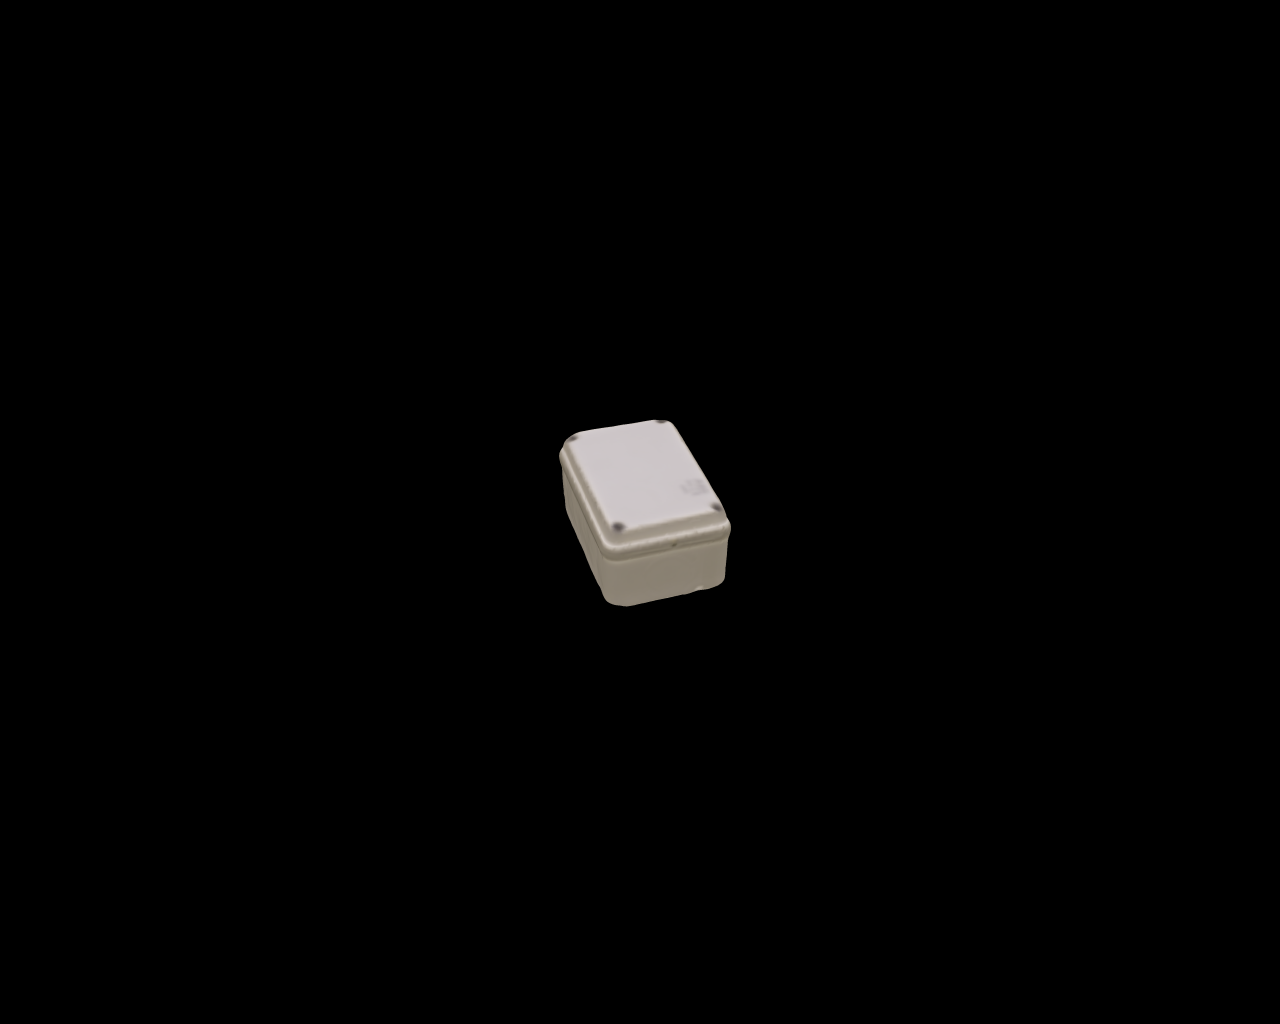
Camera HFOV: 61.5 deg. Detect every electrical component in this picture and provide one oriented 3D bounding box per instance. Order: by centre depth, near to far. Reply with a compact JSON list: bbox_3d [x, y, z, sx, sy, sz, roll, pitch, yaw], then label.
[{"bbox_3d":[0.001,-0.003,0.650,0.078,0.057,0.113,-11,39,-14],"label":"electrical component"}]
